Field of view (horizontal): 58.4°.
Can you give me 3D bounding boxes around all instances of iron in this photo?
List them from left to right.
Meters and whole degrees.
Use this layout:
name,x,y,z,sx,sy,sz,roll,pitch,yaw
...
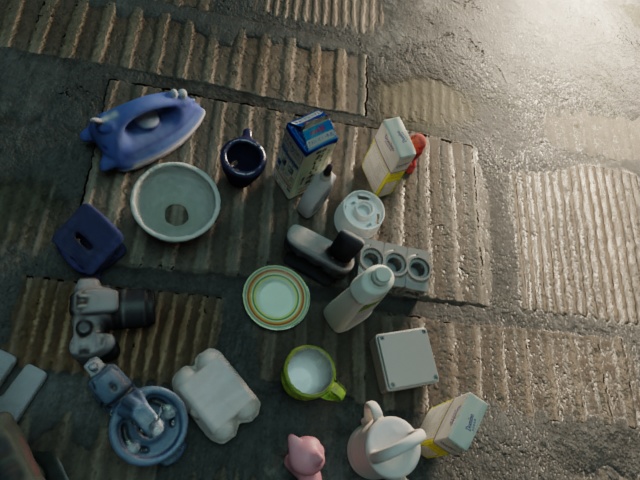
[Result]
name,x,y,z,sx,sy,sz,roll,pitch,yaw
iron,-0.337,-0.243,1.132,0.259,0.141,0.118,-32,79,-24

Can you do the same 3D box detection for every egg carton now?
name,x,y,z,sx,sy,sz,roll,pitch,yaw
egg carton,-0.182,0.272,0.999,0.107,0.069,0.150,-38,81,-25

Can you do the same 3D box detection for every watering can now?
name,x,y,z,sx,sy,sz,roll,pitch,yaw
watering can,0.124,0.360,0.973,0.173,0.194,0.101,46,65,7

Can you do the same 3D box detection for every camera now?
name,x,y,z,sx,sy,sz,roll,pitch,yaw
camera,-0.356,0.134,0.993,0.137,0.100,0.143,-1,68,-15

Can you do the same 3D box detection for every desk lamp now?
name,x,y,z,sx,sy,sz,roll,pitch,yaw
desk lamp,-0.524,0.247,0.838,0.118,0.213,0.203,27,64,-2

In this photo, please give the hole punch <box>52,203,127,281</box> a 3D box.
name,x,y,z,sx,sy,sz,roll,pitch,yaw
hole punch,-0.416,0.006,1.036,0.108,0.091,0.101,42,64,5

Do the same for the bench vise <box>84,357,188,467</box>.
name,x,y,z,sx,sy,sz,roll,pitch,yaw
bench vise,-0.297,0.269,0.886,0.207,0.219,0.121,28,64,-2

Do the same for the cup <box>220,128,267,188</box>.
name,x,y,z,sx,sy,sz,roll,pitch,yaw
cup,-0.159,-0.160,1.171,0.092,0.095,0.118,8,66,-11

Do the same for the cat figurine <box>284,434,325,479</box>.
name,x,y,z,sx,sy,sz,roll,pitch,yaw
cat figurine,-0.017,0.388,0.967,0.067,0.117,0.127,-13,72,-19

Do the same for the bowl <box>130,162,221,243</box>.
name,x,y,z,sx,sy,sz,roll,pitch,yaw
bowl,-0.278,-0.062,1.109,0.168,0.074,0.167,5,67,-13

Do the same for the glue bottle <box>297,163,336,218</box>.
name,x,y,z,sx,sy,sz,roll,pitch,yaw
glue bottle,0.001,-0.108,1.148,0.037,0.173,0.078,42,64,5

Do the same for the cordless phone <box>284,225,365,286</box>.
name,x,y,z,sx,sy,sz,roll,pitch,yaw
cordless phone,0.010,0.004,1.097,0.147,0.185,0.094,25,64,-3

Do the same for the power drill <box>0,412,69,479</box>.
name,x,y,z,sx,sy,sz,roll,pitch,yaw
power drill,-0.415,0.360,0.823,0.076,0.208,0.229,-30,78,-23

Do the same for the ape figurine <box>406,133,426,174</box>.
name,x,y,z,sx,sy,sz,roll,pitch,yaw
ape figurine,0.209,-0.205,1.288,0.078,0.092,0.076,-30,78,-23
